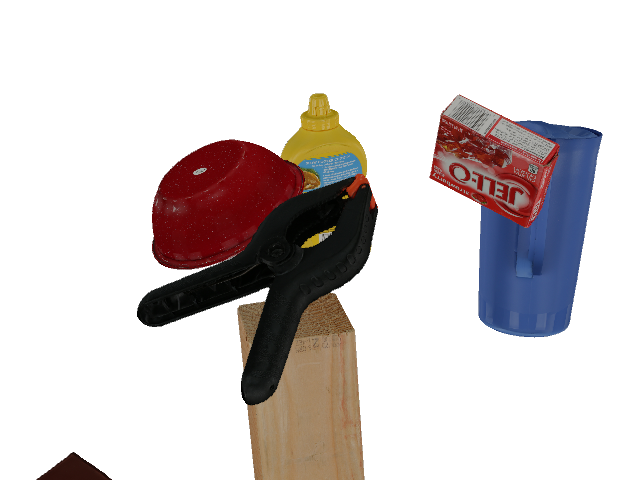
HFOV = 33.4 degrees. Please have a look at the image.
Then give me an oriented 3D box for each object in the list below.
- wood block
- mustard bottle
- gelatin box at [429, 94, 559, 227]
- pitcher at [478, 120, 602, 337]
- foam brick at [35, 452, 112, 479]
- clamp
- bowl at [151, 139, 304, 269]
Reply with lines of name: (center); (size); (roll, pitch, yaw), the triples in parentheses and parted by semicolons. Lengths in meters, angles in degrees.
wood block: (-0.015, 0.161, 0.933); (0.090, 0.206, 0.091); (-7, 20, -9)
mustard bottle: (0.004, -0.067, 1.167); (0.096, 0.192, 0.058); (-10, 26, -12)
gelatin box: (0.129, -0.058, 0.798); (0.089, 0.030, 0.073); (30, -32, 19)
pitcher: (0.244, -0.014, 1.232); (0.149, 0.243, 0.145); (-6, 16, -31)
foam brick: (-0.096, 0.140, 0.455); (0.078, 0.051, 0.052); (25, 45, 33)
clamp: (-0.021, 0.026, 0.670); (0.120, 0.171, 0.039); (43, -15, 36)
bowl: (-0.099, -0.045, 0.996); (0.162, 0.055, 0.162); (-21, 31, 14)
